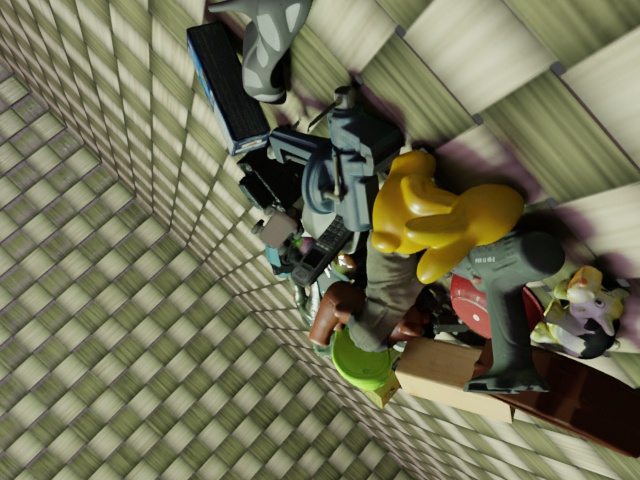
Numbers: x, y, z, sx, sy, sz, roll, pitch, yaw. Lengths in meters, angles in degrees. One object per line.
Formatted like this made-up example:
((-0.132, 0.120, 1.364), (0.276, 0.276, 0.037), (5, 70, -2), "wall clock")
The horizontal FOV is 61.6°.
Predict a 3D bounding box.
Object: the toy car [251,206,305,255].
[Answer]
((-0.083, -0.026, 1.092), (0.089, 0.053, 0.202), (35, 159, -5), "toy car")

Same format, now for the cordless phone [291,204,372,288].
((-0.003, -0.003, 0.947), (0.147, 0.184, 0.088), (28, 160, 41), "cordless phone")

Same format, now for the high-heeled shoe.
((-0.043, -0.255, 0.714), (0.145, 0.086, 0.248), (2, 166, 19), "high-heeled shoe")

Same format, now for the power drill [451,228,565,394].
((0.224, 0.090, 0.682), (0.086, 0.207, 0.232), (11, 163, -10), "power drill")

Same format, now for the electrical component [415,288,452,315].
((0.191, 0.101, 0.992), (0.078, 0.045, 0.102), (22, -174, -45), "electrical component")

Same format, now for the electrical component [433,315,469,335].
((0.237, 0.151, 0.973), (0.063, 0.021, 0.094), (-1, 153, 1), "electrical component")

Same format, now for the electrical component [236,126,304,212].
((-0.077, -0.116, 0.940), (0.114, 0.134, 0.058), (50, 162, -22), "electrical component")

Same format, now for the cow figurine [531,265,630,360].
((0.323, 0.095, 0.645), (0.098, 0.068, 0.167), (31, 162, 21), "cow figurine")

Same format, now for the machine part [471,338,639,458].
((0.338, 0.218, 0.765), (0.201, 0.087, 0.201), (26, 171, -19), "machine part")

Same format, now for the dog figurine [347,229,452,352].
((0.097, 0.069, 0.880), (0.172, 0.190, 0.121), (49, 161, -9), "dog figurine")

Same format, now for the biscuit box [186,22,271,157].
((-0.143, -0.234, 0.827), (0.202, 0.063, 0.059), (67, 162, 9), "biscuit box")

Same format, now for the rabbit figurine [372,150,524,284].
((0.151, -0.033, 0.648), (0.173, 0.162, 0.121), (3, 126, 38), "rabbit figurine")

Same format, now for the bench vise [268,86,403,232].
((0.003, -0.124, 0.781), (0.241, 0.129, 0.223), (25, 151, 37), "bench vise")

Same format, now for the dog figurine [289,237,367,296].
((0.023, 0.023, 1.089), (0.192, 0.108, 0.219), (43, 158, 14), "dog figurine")

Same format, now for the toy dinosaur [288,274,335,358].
((0.002, 0.184, 1.355), (0.192, 0.131, 0.404), (63, 179, 22), "toy dinosaur")

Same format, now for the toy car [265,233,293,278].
((-0.090, 0.007, 1.303), (0.103, 0.109, 0.161), (51, 163, 47), "toy car")

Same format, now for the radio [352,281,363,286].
((0.128, 0.193, 1.286), (0.131, 0.073, 0.229), (34, 161, 26), "radio")

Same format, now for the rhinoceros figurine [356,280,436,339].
((0.160, 0.136, 1.100), (0.190, 0.073, 0.112), (48, 152, -5), "rhinoceros figurine")

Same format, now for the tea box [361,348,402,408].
((0.173, 0.301, 1.262), (0.068, 0.169, 0.098), (35, 161, 26), "tea box")

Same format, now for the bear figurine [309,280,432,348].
((0.097, 0.155, 1.005), (0.196, 0.120, 0.131), (22, 112, 15), "bear figurine")
